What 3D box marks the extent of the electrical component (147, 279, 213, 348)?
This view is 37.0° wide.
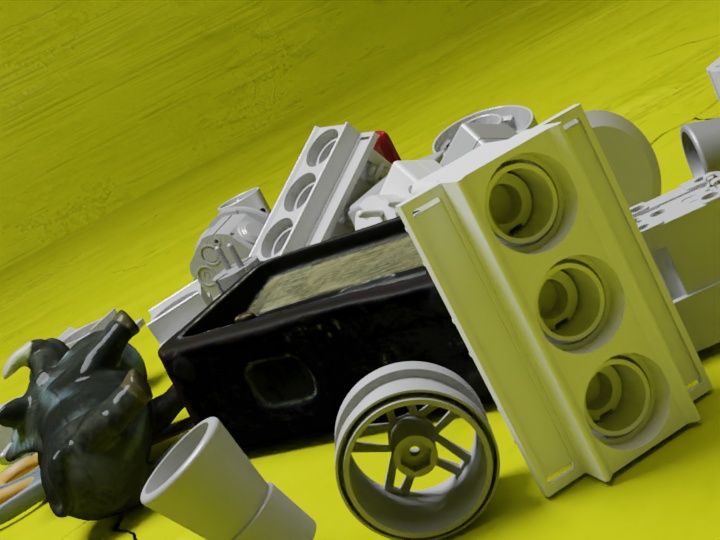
[{"bbox_3d":[-0.114,0.048,0.752,0.042,0.063,0.081,-32,14,-2],"label":"electrical component"}]

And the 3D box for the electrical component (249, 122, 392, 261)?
[{"bbox_3d":[-0.027,-0.045,0.837,0.079,0.063,0.121,3,63,53],"label":"electrical component"}]

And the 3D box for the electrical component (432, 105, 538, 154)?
[{"bbox_3d":[0.112,-0.097,0.921,0.099,0.064,0.099,-19,27,10],"label":"electrical component"}]

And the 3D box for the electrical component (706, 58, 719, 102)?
[{"bbox_3d":[0.266,-0.120,0.686,0.080,0.051,0.080,-25,13,6],"label":"electrical component"}]

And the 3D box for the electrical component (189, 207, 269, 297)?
[{"bbox_3d":[-0.102,-0.009,0.919,0.080,0.080,0.051,-20,20,29],"label":"electrical component"}]

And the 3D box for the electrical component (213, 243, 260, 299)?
[{"bbox_3d":[-0.084,0.014,0.796,0.047,0.075,0.083,-36,16,-33],"label":"electrical component"}]

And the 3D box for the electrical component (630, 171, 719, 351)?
[{"bbox_3d":[0.142,-0.003,0.450,0.081,0.063,0.042,-25,14,8],"label":"electrical component"}]

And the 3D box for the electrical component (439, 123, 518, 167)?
[{"bbox_3d":[0.085,-0.040,0.700,0.047,0.075,0.083,-6,-45,-43],"label":"electrical component"}]

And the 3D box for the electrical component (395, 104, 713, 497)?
[{"bbox_3d":[0.070,0.011,0.408,0.079,0.121,0.063,-30,11,-13],"label":"electrical component"}]

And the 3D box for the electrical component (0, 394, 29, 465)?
[{"bbox_3d":[-0.239,0.115,0.783,0.077,0.043,0.079,-25,13,9],"label":"electrical component"}]

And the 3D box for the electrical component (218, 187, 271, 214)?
[{"bbox_3d":[-0.111,-0.025,0.997,0.079,0.077,0.044,-27,13,2],"label":"electrical component"}]

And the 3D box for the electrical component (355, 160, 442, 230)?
[{"bbox_3d":[0.023,-0.029,0.674,0.077,0.047,0.065,-7,-49,-43],"label":"electrical component"}]

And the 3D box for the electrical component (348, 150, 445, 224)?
[{"bbox_3d":[0.042,-0.044,0.804,0.061,0.061,0.096,-18,16,35],"label":"electrical component"}]

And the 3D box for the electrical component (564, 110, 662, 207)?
[{"bbox_3d":[0.128,-0.049,0.620,0.080,0.080,0.051,-32,9,-20],"label":"electrical component"}]

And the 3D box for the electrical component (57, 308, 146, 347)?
[{"bbox_3d":[-0.201,0.072,0.832,0.081,0.063,0.042,-22,15,21],"label":"electrical component"}]

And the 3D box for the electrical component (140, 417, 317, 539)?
[{"bbox_3d":[-0.050,0.097,0.435,0.044,0.065,0.044,-44,12,11],"label":"electrical component"}]

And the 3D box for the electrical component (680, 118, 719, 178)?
[{"bbox_3d":[0.223,-0.074,0.616,0.065,0.044,0.044,-20,14,7],"label":"electrical component"}]
